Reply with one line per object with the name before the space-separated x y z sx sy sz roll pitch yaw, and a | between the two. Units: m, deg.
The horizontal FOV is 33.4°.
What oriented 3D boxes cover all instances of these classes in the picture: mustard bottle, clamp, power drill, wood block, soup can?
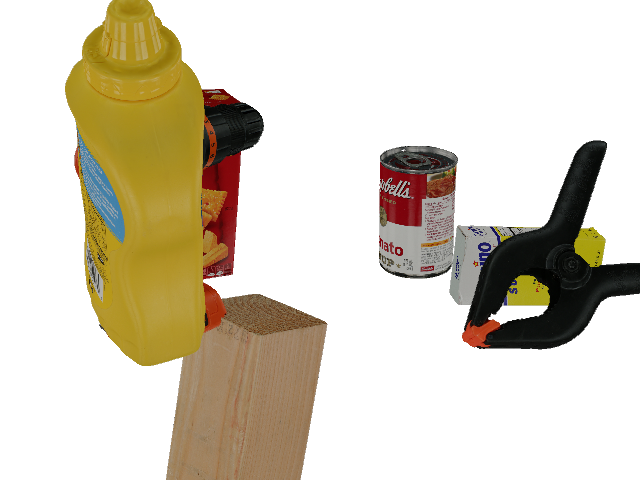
mustard bottle | -0.085 -0.031 0.499 0.058 0.096 0.192 -13 -38 -17
clamp | 0.174 0.024 0.716 0.120 0.171 0.039 43 -13 13
power drill | -0.116 -0.015 0.870 0.057 0.188 0.184 17 26 38
wood block | -0.070 0.162 0.954 0.090 0.206 0.090 20 17 37
soup can | 0.086 -0.026 0.946 0.068 0.102 0.068 0 23 0

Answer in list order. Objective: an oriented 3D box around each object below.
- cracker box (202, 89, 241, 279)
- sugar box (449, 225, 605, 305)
cracker box | -0.176 -0.056 1.201 0.163 0.214 0.072 -7 25 -28
sugar box | 0.251 0.032 1.300 0.176 0.093 0.048 -1 21 -10
